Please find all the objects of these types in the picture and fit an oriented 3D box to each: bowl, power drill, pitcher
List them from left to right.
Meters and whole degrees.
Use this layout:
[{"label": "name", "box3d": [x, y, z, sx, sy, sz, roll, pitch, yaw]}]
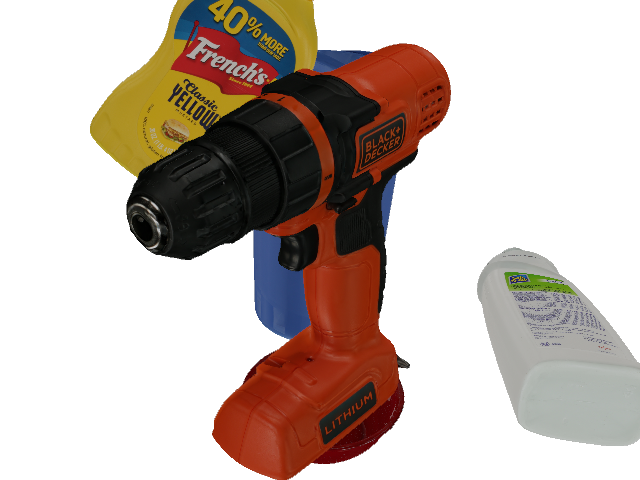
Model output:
[{"label": "power drill", "box3d": [-0.011, 0.016, 0.486, 0.057, 0.188, 0.184, 28, 40, 31]}, {"label": "bowl", "box3d": [0.002, 0.171, 1.067, 0.162, 0.055, 0.162, 0, 33, 0]}, {"label": "pitcher", "box3d": [0.003, -0.032, 0.908, 0.145, 0.243, 0.149, 20, 31, 28]}]

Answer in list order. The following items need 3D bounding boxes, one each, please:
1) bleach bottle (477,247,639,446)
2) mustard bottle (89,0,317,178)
[{"label": "bleach bottle", "box3d": [0.187, 0.068, 0.867, 0.102, 0.068, 0.251, 8, 22, -3]}, {"label": "mustard bottle", "box3d": [-0.058, -0.117, 0.688, 0.096, 0.192, 0.058, 37, 17, -8]}]
